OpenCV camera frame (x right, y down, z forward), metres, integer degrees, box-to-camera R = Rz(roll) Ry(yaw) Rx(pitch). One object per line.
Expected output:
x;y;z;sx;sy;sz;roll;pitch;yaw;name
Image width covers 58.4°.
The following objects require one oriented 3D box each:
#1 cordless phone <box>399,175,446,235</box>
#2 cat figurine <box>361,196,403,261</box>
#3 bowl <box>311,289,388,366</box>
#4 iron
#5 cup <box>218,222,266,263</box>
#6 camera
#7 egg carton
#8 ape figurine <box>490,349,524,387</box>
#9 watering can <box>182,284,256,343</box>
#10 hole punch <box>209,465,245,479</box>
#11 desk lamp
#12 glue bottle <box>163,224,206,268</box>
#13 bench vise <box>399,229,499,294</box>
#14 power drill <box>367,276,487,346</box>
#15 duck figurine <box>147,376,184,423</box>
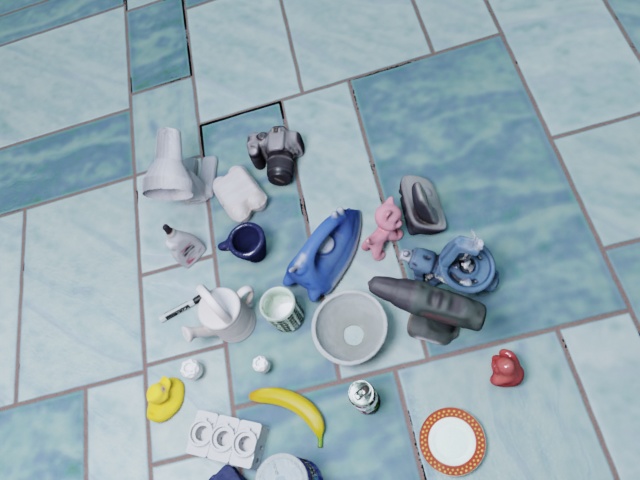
0.226;-0.102;1.289;0.094;0.185;0.147;-17;63;5;cordless phone
0.145;-0.031;1.313;0.067;0.118;0.128;35;77;25;cat figurine
0.069;0.197;1.249;0.167;0.075;0.167;-5;65;11;bowl
0.012;0.005;1.313;0.118;0.142;0.258;27;74;23;iron
-0.177;0.019;1.376;0.117;0.095;0.091;-13;63;7;cup
-0.119;-0.214;1.468;0.143;0.101;0.137;-4;65;11;camera
-0.206;-0.118;1.461;0.107;0.069;0.150;-37;63;-5;egg carton
0.370;0.256;1.142;0.076;0.092;0.078;39;79;25;ape figurine
-0.223;0.162;1.265;0.100;0.194;0.173;24;73;22;watering can
-0.194;0.519;1.151;0.100;0.091;0.109;35;78;25;hole punch
-0.354;-0.170;1.438;0.117;0.214;0.203;-4;65;12;desk lamp
-0.336;0.005;1.375;0.037;0.173;0.078;33;77;24;glue bottle
0.268;0.050;1.189;0.207;0.220;0.121;-7;64;10;bench vise
0.218;0.145;1.163;0.229;0.209;0.076;11;69;18;power drill
-0.355;0.350;1.269;0.077;0.086;0.105;21;72;21;duck figurine
